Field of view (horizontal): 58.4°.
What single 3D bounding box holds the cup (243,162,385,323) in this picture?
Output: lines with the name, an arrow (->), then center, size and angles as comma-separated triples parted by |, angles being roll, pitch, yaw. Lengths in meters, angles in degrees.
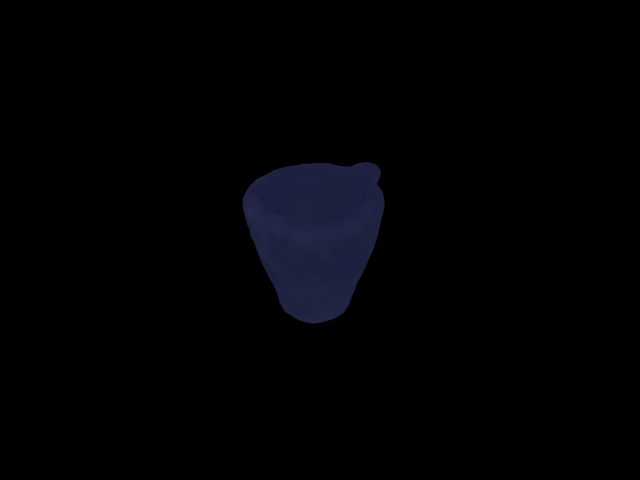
cup -> 0.004, 0.001, 0.400 | 0.091, 0.095, 0.118 | 22, 40, 30
